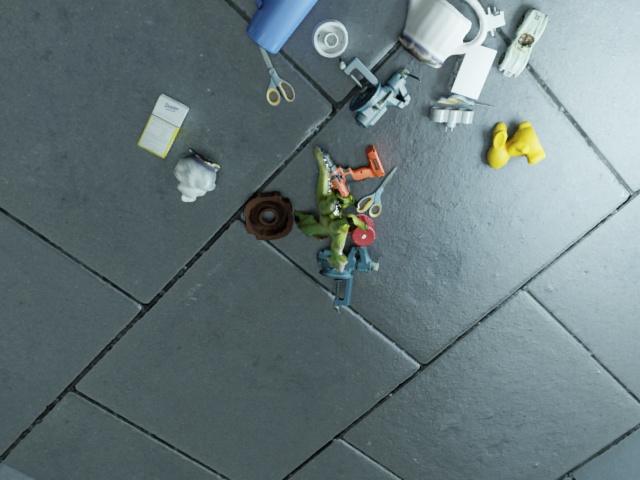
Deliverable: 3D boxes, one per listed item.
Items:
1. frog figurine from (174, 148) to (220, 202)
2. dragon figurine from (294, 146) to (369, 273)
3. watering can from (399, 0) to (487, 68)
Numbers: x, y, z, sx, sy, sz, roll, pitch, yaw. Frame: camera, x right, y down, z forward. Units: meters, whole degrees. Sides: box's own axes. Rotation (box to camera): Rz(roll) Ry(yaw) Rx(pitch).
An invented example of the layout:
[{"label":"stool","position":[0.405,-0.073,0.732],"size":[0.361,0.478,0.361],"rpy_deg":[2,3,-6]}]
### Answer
[{"label":"frog figurine","position":[-0.402,-0.189,1.631],"size":[0.136,0.124,0.158],"rpy_deg":[26,100,-36]},{"label":"dragon figurine","position":[0.005,-0.085,1.690],"size":[0.240,0.124,0.409],"rpy_deg":[-23,96,35]},{"label":"watering can","position":[0.310,-0.648,1.488],"size":[0.347,0.105,0.221],"rpy_deg":[36,111,-3]}]
